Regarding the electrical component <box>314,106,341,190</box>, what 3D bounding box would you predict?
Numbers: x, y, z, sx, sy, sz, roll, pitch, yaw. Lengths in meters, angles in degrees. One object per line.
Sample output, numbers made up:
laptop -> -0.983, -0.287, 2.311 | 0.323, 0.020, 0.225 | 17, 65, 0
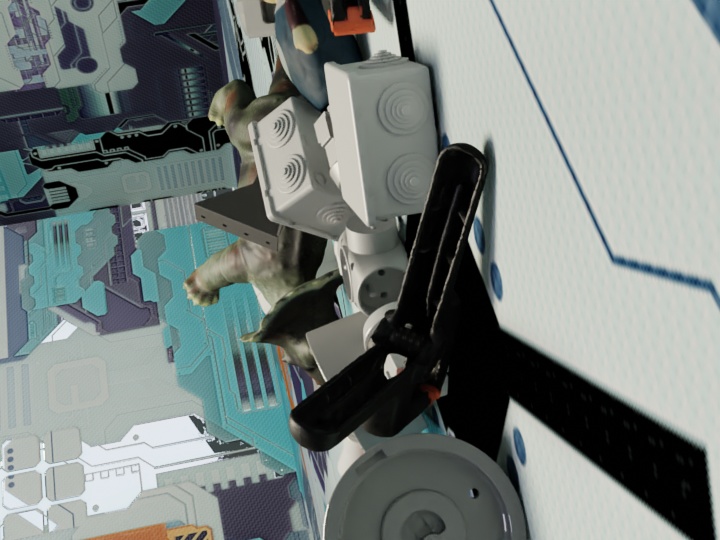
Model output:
electrical component -> -0.001, -0.087, 0.745 | 0.066, 0.048, 0.055 | -42, 58, 55

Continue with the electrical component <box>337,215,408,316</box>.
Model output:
electrical component -> 0.009, -0.016, 0.778 | 0.077, 0.044, 0.079 | -114, 16, -60

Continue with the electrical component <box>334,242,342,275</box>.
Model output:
electrical component -> 0.000, 0.000, 0.903 | 0.035, 0.035, 0.061 | 138, 120, -81

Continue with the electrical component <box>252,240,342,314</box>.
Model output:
electrical component -> -0.060, 0.006, 1.149 | 0.062, 0.096, 0.061 | -41, 69, 58

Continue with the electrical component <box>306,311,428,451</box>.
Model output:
electrical component -> 0.012, 0.080, 0.792 | 0.108, 0.060, 0.108 | 62, 180, 0

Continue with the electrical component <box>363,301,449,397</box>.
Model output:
electrical component -> 0.031, 0.054, 0.716 | 0.066, 0.048, 0.055 | 88, 161, -46

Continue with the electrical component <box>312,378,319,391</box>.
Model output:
electrical component -> -0.020, 0.120, 1.123 | 0.095, 0.054, 0.059 | 89, 168, -48

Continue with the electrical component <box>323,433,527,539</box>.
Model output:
electrical component -> 0.034, 0.144, 0.599 | 0.060, 0.108, 0.108 | 94, 165, -83

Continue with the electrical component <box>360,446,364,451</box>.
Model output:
electrical component -> 0.022, 0.123, 0.879 | 0.081, 0.042, 0.063 | 107, 153, -72

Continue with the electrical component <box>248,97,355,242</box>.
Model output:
electrical component -> -0.031, -0.076, 0.824 | 0.048, 0.100, 0.099 | -32, 59, 32

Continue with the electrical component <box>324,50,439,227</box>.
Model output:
electrical component -> 0.014, -0.080, 0.644 | 0.099, 0.048, 0.099 | -125, 26, -72

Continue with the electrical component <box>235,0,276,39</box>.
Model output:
electrical component -> -0.073, -0.272, 0.882 | 0.089, 0.062, 0.150 | -69, -28, -70

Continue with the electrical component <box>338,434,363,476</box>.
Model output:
electrical component -> 0.000, 0.186, 1.123 | 0.044, 0.044, 0.065 | -108, 16, -46
